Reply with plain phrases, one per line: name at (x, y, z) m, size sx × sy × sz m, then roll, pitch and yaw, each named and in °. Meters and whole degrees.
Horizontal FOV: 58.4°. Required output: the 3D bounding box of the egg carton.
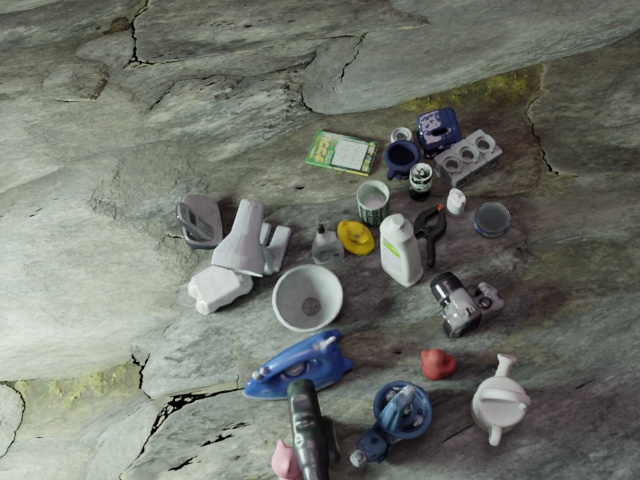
egg carton at (-0.243, 0.112, 1.397) m, size 0.150 × 0.069 × 0.107 m, roll -31°, pitch 64°, yaw -7°

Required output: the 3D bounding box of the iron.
iron at (-0.063, 0.277, 1.254) m, size 0.258 × 0.141 × 0.118 m, roll -23°, pitch 64°, yaw -4°

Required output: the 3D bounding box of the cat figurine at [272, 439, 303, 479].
cat figurine at (-0.068, 0.480, 1.170) m, size 0.067 × 0.118 × 0.128 m, roll 6°, pitch 66°, yaw 11°

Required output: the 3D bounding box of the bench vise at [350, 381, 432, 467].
bench vise at (0.149, 0.367, 1.137) m, size 0.121 × 0.220 × 0.207 m, roll 23°, pitch 70°, yaw 18°

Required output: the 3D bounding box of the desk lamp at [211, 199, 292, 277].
desk lamp at (-0.161, 0.010, 1.354) m, size 0.117 × 0.214 × 0.203 m, roll 11°, pitch 67°, yaw 13°

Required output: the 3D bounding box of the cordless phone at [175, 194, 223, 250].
cordless phone at (-0.312, -0.066, 1.427) m, size 0.094 × 0.185 × 0.147 m, roll -15°, pitch 63°, yaw 1°

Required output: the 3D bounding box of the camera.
camera at (0.323, 0.130, 1.294) m, size 0.143 × 0.101 × 0.136 m, roll -28°, pitch 64°, yaw -6°

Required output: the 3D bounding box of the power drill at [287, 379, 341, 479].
power drill at (-0.011, 0.403, 1.149) m, size 0.075 × 0.209 × 0.229 m, roll -16°, pitch 63°, yaw 0°

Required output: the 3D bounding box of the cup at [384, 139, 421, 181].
cup at (0.205, -0.185, 1.464) m, size 0.091 × 0.095 × 0.118 m, roll 26°, pitch 71°, yaw 19°

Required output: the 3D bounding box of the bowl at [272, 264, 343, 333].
bowl at (-0.024, 0.145, 1.348) m, size 0.167 × 0.075 × 0.167 m, roll -3°, pitch 64°, yaw 6°

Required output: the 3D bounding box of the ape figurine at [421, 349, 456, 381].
ape figurine at (0.253, 0.263, 1.244) m, size 0.077 × 0.092 × 0.076 m, roll 36°, pitch 74°, yaw 22°

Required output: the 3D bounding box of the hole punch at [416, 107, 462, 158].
hole punch at (0.313, -0.280, 1.497) m, size 0.108 × 0.091 × 0.101 m, roll -16°, pitch 63°, yaw 0°

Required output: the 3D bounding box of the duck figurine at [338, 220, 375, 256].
duck figurine at (0.086, -0.018, 1.405) m, size 0.077 × 0.086 × 0.104 m, roll -43°, pitch 66°, yaw -13°

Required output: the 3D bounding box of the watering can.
watering can at (0.360, 0.317, 1.147) m, size 0.101 × 0.194 × 0.173 m, roll -10°, pitch 64°, yaw 3°

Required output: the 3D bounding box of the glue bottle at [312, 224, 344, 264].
glue bottle at (0.012, 0.005, 1.356) m, size 0.078 × 0.173 × 0.037 m, roll -11°, pitch 63°, yaw 3°
